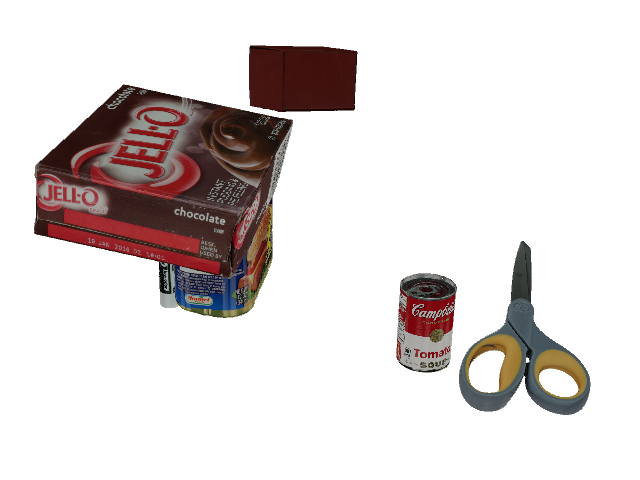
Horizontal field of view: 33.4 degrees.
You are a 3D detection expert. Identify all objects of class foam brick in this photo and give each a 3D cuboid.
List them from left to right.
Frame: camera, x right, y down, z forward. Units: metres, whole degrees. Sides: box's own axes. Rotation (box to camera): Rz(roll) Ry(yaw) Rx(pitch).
[{"bbox_3d":[-0.015,-0.136,0.899,0.078,0.051,0.053,-6,16,-35],"label":"foam brick"}]

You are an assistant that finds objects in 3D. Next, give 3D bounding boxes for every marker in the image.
[{"bbox_3d":[-0.143,0.005,1.001,0.020,0.121,0.020,1,22,0],"label":"marker"}]

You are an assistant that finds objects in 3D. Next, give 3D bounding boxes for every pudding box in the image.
[{"bbox_3d":[-0.068,-0.031,0.490,0.090,0.039,0.113,13,26,4],"label":"pudding box"}]

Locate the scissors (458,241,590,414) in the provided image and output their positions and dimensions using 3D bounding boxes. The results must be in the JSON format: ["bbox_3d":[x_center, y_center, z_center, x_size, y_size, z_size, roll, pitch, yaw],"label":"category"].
[{"bbox_3d":[0.162,0.063,0.773,0.096,0.016,0.201,17,37,20],"label":"scissors"}]

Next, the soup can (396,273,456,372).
[{"bbox_3d":[0.127,0.100,1.294,0.068,0.102,0.068,1,24,-1],"label":"soup can"}]

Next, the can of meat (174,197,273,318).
[{"bbox_3d":[-0.063,-0.009,0.698,0.057,0.084,0.102,6,26,8],"label":"can of meat"}]
